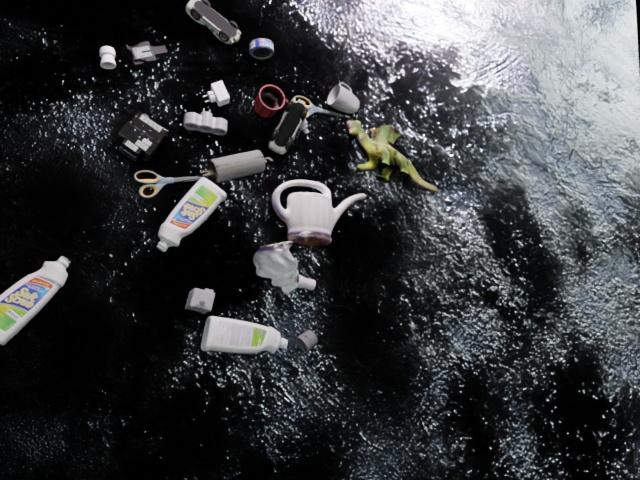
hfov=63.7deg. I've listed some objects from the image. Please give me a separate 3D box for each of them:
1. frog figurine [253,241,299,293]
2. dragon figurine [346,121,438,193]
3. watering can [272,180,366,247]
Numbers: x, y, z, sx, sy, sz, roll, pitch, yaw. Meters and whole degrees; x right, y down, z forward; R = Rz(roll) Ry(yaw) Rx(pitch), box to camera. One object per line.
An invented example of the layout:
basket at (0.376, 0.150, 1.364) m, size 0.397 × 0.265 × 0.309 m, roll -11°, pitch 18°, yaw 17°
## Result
frog figurine at (-0.133, 0.090, 1.594) m, size 0.137 × 0.122 × 0.160 m, roll -11°, pitch 89°, yaw 6°
dragon figurine at (0.268, -0.333, 1.916) m, size 0.408 × 0.120 × 0.248 m, roll 20°, pitch 60°, yaw -20°
watering can at (0.005, -0.086, 1.712) m, size 0.347 × 0.103 × 0.227 m, roll 6°, pitch 74°, yaw -23°
